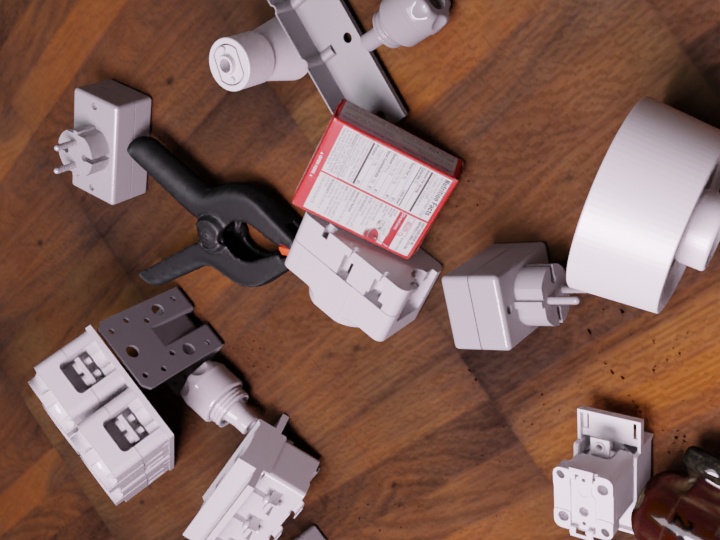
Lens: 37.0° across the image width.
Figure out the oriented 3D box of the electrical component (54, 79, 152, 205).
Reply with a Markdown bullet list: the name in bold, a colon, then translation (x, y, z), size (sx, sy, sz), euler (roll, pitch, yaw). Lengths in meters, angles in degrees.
- **electrical component**: translation (-0.205, -0.094, 0.827), size (0.047, 0.076, 0.083), euler (26, 123, 26)

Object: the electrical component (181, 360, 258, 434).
- **electrical component**: translation (-0.110, 0.105, 0.864), size (0.062, 0.043, 0.043), euler (40, 129, 16)

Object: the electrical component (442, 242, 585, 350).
- **electrical component**: translation (0.101, 0.015, 0.647), size (0.077, 0.066, 0.047), euler (-1, 109, 38)

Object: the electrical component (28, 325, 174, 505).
- **electrical component**: translation (-0.208, 0.126, 0.880), size (0.105, 0.060, 0.186), euler (51, 162, 8)

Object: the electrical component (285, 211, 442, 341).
- **electrical component**: translation (0.000, 0.000, 0.728), size (0.089, 0.050, 0.055), euler (39, 128, 18)

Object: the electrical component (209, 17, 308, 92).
- **electrical component**: translation (-0.067, -0.140, 0.707), size (0.044, 0.065, 0.044), euler (16, 119, 32)

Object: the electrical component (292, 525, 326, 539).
- **electrical component**: translation (-0.051, 0.258, 0.865), size (0.065, 0.077, 0.047), euler (52, 131, 7)

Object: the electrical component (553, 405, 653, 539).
- **electrical component**: translation (0.150, 0.130, 0.663), size (0.042, 0.064, 0.081), euler (8, 114, 34)

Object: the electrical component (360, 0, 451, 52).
- **electrical component**: translation (0.024, -0.151, 0.653), size (0.061, 0.035, 0.035), euler (-24, 94, 44)

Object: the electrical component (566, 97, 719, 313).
- **electrical component**: translation (0.158, -0.029, 0.560), size (0.060, 0.108, 0.108), euler (24, 123, 20)

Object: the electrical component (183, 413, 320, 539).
- **electrical component**: translation (-0.086, 0.183, 0.866), size (0.063, 0.078, 0.121), euler (32, 129, -5)
